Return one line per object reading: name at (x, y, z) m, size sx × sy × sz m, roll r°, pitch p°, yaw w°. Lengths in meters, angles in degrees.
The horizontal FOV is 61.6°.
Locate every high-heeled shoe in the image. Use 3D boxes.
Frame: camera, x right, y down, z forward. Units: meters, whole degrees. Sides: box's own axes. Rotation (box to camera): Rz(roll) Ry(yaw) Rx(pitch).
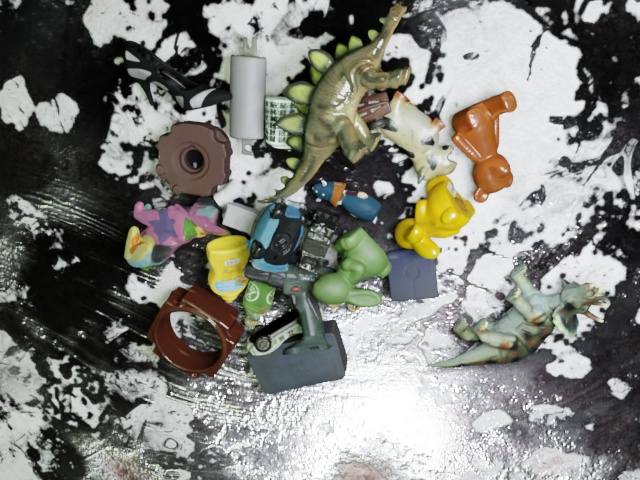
high-heeled shoe at (-0.302, -0.352, 1.130) m, size 0.249 × 0.086 × 0.145 m, roll 3°, pitch 121°, yaw 22°

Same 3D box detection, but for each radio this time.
radio at (-0.051, 0.289, 1.318) m, size 0.230 × 0.073 × 0.131 m, roll -16°, pitch 106°, yaw 15°

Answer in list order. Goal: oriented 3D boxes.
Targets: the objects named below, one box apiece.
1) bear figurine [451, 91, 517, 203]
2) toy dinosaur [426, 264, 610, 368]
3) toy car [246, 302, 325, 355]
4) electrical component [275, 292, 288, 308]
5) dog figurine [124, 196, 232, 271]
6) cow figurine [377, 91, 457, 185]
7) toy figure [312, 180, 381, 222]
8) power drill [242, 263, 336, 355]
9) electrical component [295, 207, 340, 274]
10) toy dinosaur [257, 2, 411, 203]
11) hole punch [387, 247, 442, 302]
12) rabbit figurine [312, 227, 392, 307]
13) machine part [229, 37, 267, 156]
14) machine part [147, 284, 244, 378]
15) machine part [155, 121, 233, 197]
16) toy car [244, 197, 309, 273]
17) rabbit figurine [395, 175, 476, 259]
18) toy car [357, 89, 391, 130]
bear figurine at (0.342, -0.179, 1.082) m, size 0.120 × 0.132 × 0.195 m, roll -25°, pitch 97°, yaw -14°
toy dinosaur at (0.442, 0.201, 1.200) m, size 0.192 × 0.131 × 0.404 m, roll 40°, pitch 115°, yaw -5°
toy car at (-0.084, 0.208, 1.272) m, size 0.202 × 0.074 × 0.056 m, roll -30°, pitch 111°, yaw -4°
electrical component at (-0.075, 0.115, 1.269) m, size 0.021 × 0.094 × 0.063 m, roll 30°, pitch 147°, yaw -4°
dog figurine at (-0.319, -0.013, 1.233) m, size 0.219 × 0.108 × 0.191 m, roll 10°, pitch 83°, yaw 1°
cow figurine at (0.202, -0.203, 1.115) m, size 0.195 × 0.085 × 0.127 m, roll 37°, pitch 111°, yaw -1°
toy figure at (0.057, -0.090, 1.188) m, size 0.154 × 0.058 × 0.064 m, roll 26°, pitch 104°, yaw 5°
power drill at (-0.055, 0.149, 1.195) m, size 0.232 × 0.086 × 0.207 m, roll -1°, pitch 74°, yaw -19°
electrical component at (-0.002, -0.004, 1.182) m, size 0.058 × 0.134 × 0.114 m, roll 22°, pitch 111°, yaw 0°
toy dinosaur at (0.024, -0.237, 1.035) m, size 0.199 × 0.105 × 0.471 m, roll 34°, pitch 110°, yaw 14°
hole punch at (0.207, 0.077, 1.205) m, size 0.142 × 0.092 × 0.115 m, roll -7°, pitch 103°, yaw 14°
rabbit figurine at (0.062, 0.080, 1.172) m, size 0.170 × 0.121 × 0.159 m, roll -44°, pitch 99°, yaw -11°
machine part at (-0.154, -0.301, 1.140) m, size 0.079 × 0.079 × 0.243 m, roll 6°, pitch 110°, yaw 6°
machine part at (-0.306, 0.226, 1.315) m, size 0.201 × 0.087 × 0.201 m, roll 32°, pitch 116°, yaw -4°
machine part at (-0.283, -0.181, 1.208) m, size 0.179 × 0.056 × 0.179 m, roll 2°, pitch 107°, yaw 6°
toy car at (-0.099, -0.019, 1.126) m, size 0.109 × 0.103 × 0.161 m, roll 9°, pitch 106°, yaw -39°
rabbit figurine at (0.233, -0.028, 1.147) m, size 0.173 × 0.162 × 0.121 m, roll -31°, pitch 114°, yaw 34°
toy car at (0.051, -0.253, 1.106) m, size 0.202 × 0.053 × 0.089 m, roll -10°, pitch 96°, yaw 37°
